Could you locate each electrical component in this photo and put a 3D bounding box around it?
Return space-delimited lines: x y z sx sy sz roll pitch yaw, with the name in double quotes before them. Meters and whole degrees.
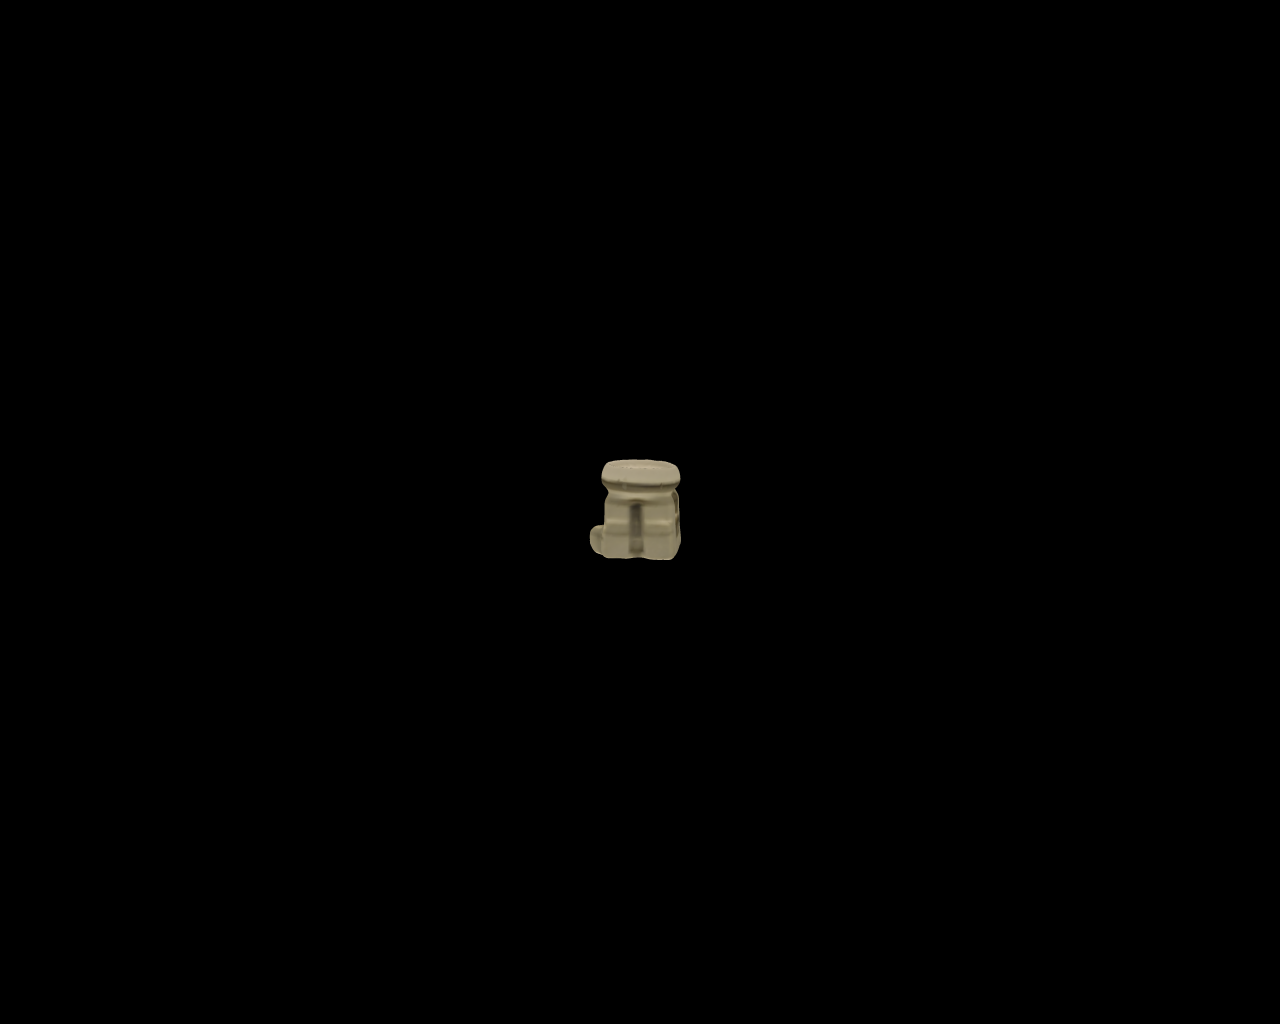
"electrical component" 0.001 -0.003 0.650 0.066 0.055 0.048 1 12 7
